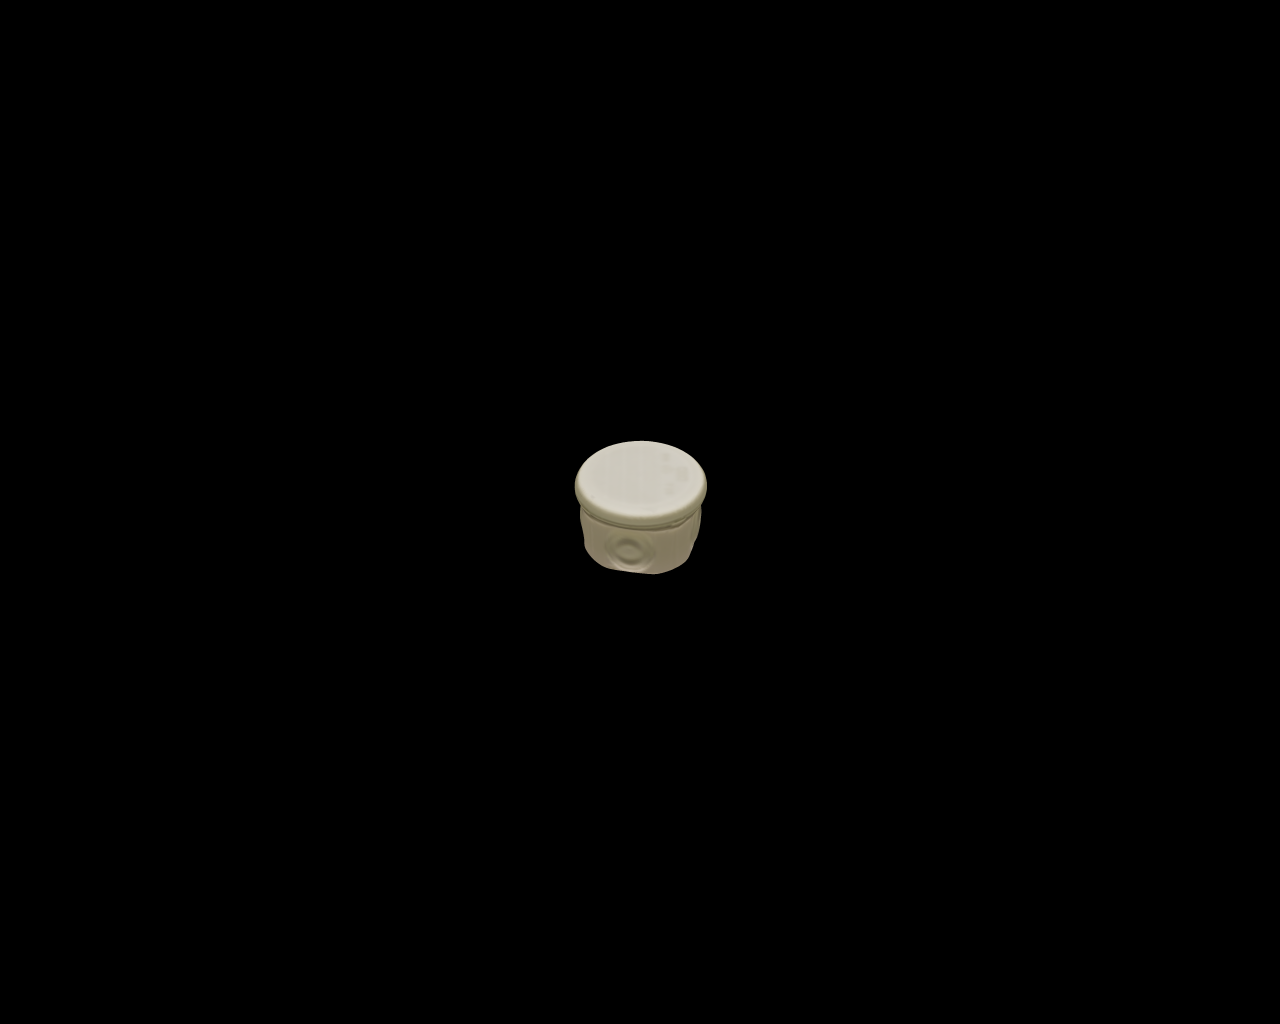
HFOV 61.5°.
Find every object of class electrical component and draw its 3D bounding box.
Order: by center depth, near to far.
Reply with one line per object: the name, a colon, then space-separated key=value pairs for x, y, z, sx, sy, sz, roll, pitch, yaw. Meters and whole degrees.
electrical component: x=0.001 y=-0.003 z=0.650 sx=0.080 sy=0.050 sz=0.080 roll=0 pitch=39 yaw=0
